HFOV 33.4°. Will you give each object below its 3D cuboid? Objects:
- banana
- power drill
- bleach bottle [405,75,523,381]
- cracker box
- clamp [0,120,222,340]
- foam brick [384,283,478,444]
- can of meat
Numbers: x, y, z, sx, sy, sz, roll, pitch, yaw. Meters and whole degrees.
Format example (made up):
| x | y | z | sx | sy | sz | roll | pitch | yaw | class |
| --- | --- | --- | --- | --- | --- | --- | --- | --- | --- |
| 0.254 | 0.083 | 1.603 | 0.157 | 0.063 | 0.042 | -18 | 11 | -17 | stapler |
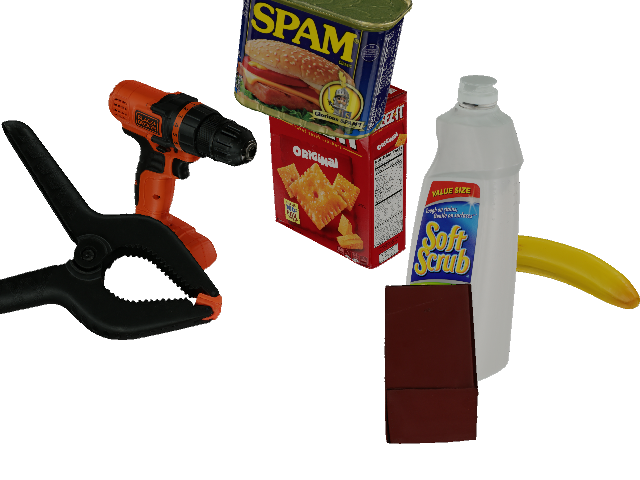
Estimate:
| x | y | z | sx | sy | sz | roll | pitch | yaw | class |
| --- | --- | --- | --- | --- | --- | --- | --- | --- | --- |
| 0.224 | 0.028 | 1.064 | 0.198 | 0.037 | 0.069 | 10 | 47 | 26 | banana |
| -0.144 | -0.061 | 1.113 | 0.185 | 0.188 | 0.057 | 26 | 35 | 30 | power drill |
| 0.116 | -0.013 | 0.882 | 0.067 | 0.251 | 0.103 | -19 | 31 | -36 | bleach bottle |
| 0.018 | -0.092 | 1.238 | 0.164 | 0.214 | 0.072 | 28 | 46 | 36 | cracker box |
| -0.169 | 0.005 | 0.776 | 0.210 | 0.164 | 0.036 | 13 | -18 | -3 | clamp |
| 0.063 | 0.070 | 0.611 | 0.051 | 0.078 | 0.053 | -1 | -44 | 5 | foam brick |
| -0.002 | -0.118 | 0.661 | 0.102 | 0.084 | 0.057 | 22 | 38 | 15 | can of meat |
